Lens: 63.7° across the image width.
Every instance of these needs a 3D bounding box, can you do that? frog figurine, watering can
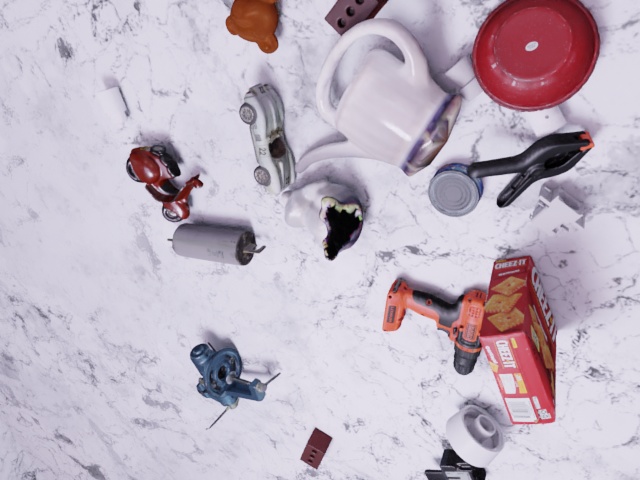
[{"bbox_3d":[0.003,-0.048,0.957,0.161,0.124,0.135,31,148,56],"label":"frog figurine"},{"bbox_3d":[0.084,-0.181,0.828,0.225,0.106,0.340,35,141,6],"label":"watering can"}]
